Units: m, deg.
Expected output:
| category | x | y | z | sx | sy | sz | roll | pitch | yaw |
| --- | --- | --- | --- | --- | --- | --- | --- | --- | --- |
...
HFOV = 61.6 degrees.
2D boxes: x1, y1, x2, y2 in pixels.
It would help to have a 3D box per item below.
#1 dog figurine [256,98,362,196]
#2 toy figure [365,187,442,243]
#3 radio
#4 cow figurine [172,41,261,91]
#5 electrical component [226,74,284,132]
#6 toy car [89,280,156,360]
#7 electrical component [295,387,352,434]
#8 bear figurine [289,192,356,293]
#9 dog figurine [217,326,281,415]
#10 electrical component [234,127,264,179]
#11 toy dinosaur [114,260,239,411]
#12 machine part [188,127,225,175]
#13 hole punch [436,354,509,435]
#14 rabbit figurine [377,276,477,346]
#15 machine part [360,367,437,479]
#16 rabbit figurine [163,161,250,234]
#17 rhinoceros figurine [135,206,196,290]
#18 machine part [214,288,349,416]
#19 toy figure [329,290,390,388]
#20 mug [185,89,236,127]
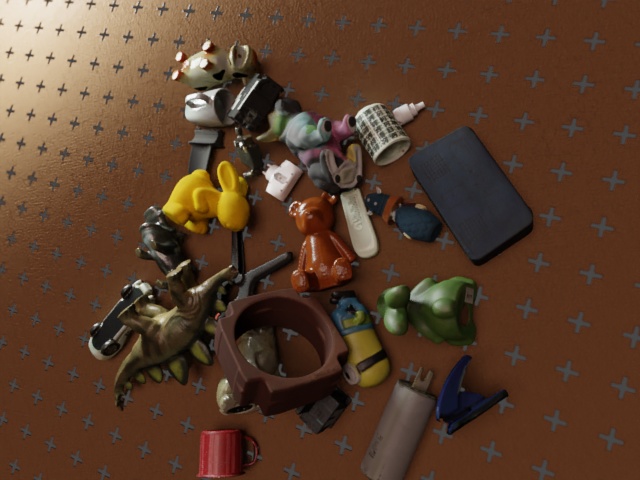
| category | x | y | z | sx | sy | sz | roll | pitch | yaw |
| --- | --- | --- | --- | --- | --- | --- | --- | --- | --- |
| dog figurine | -0.028 | -0.187 | 1.075 | 0.219 | 0.108 | 0.191 | 11 | 118 | 45 |
| toy figure | 0.153 | -0.047 | 1.013 | 0.155 | 0.057 | 0.064 | 31 | 80 | 28 |
| radio | 0.271 | -0.082 | 0.967 | 0.131 | 0.073 | 0.230 | -33 | 71 | 11 |
| cow figurine | -0.220 | -0.382 | 1.200 | 0.195 | 0.127 | 0.085 | -5 | 77 | 35 |
| electrical component | -0.141 | -0.292 | 1.142 | 0.115 | 0.058 | 0.134 | -52 | 24 | 3 |
| toy car | -0.441 | 0.178 | 1.199 | 0.201 | 0.056 | 0.074 | -50 | 61 | 4 |
| electrical component | 0.004 | 0.304 | 0.968 | 0.048 | 0.119 | 0.075 | 37 | 92 | 23 |
| bear figurine | -0.002 | -0.002 | 1.028 | 0.120 | 0.132 | 0.196 | -13 | 81 | 10 |
| dog figurine | -0.149 | 0.231 | 1.064 | 0.172 | 0.121 | 0.191 | -26 | 57 | 12 |
| electrical component | -0.155 | -0.181 | 1.139 | 0.045 | 0.102 | 0.078 | -33 | 47 | -25 |
| toy dinosaur | -0.309 | 0.195 | 1.087 | 0.471 | 0.105 | 0.198 | -37 | 95 | 25 |
| machine part | -0.264 | -0.186 | 1.212 | 0.084 | 0.039 | 0.139 | 11 | 82 | 17 |
| hole punch | 0.233 | 0.256 | 0.886 | 0.116 | 0.142 | 0.092 | -37 | 70 | -4 |
| rabbit figurine | 0.169 | 0.126 | 0.936 | 0.170 | 0.159 | 0.121 | -1 | 89 | 36 |
| machine part | 0.136 | 0.334 | 0.933 | 0.079 | 0.079 | 0.243 | 24 | 89 | 23 |
| rabbit figurine | -0.213 | -0.076 | 1.134 | 0.173 | 0.121 | 0.162 | 21 | 72 | 29 |
| rhinoceros figurine | -0.330 | 0.015 | 1.160 | 0.073 | 0.112 | 0.190 | -34 | 82 | 37 |
| machine part | -0.069 | 0.190 | 0.935 | 0.201 | 0.201 | 0.087 | 55 | 141 | 37 |
| toy figure | 0.070 | 0.181 | 0.988 | 0.089 | 0.082 | 0.180 | -18 | 71 | 15 |
| mug | -0.255 | -0.291 | 1.196 | 0.107 | 0.109 | 0.080 | -2 | 83 | 34 |
